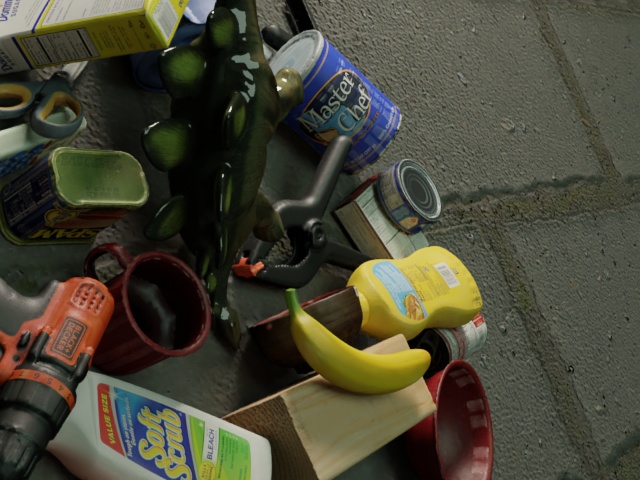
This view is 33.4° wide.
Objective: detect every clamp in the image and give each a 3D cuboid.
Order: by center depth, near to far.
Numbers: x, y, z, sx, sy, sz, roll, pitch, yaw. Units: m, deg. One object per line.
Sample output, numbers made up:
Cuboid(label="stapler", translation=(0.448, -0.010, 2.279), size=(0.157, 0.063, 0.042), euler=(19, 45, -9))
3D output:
Cuboid(label="clamp", translation=(-0.007, 0.001, 1.137), size=(0.209, 0.036, 0.164), euler=(-39, 115, -40))
Cuboid(label="clamp", translation=(-0.007, -0.213, 1.284), size=(0.171, 0.039, 0.120), euler=(54, 39, -12))

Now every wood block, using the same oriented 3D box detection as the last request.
Cuboid(label="wood block", translation=(0.012, 0.171, 1.030), size=(0.205, 0.091, 0.090), euler=(-18, 82, -53))

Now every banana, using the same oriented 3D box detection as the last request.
Cuboid(label="banana", translation=(0.038, 0.108, 0.984), size=(0.197, 0.037, 0.069), euler=(29, 66, -40))

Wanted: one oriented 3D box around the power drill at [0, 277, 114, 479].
Cuboid(label="power drill", translation=(-0.257, 0.071, 0.762), size=(0.187, 0.057, 0.184), euler=(30, 44, -12))

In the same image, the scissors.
Cuboid(label="scissors", translation=(-0.249, -0.141, 0.947), size=(0.096, 0.016, 0.202), euler=(6, 29, -16))

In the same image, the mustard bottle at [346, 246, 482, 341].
Cuboid(label="mustard bottle", translation=(0.084, 0.063, 1.155), size=(0.191, 0.058, 0.096), euler=(-11, 58, -41))

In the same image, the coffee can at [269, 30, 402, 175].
Cuboid(label="coffee can", translation=(0.010, -0.155, 1.216), size=(0.140, 0.103, 0.102), euler=(39, 43, -28))

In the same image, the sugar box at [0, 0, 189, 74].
Cuboid(label="sugar box", translation=(-0.205, -0.197, 0.930), size=(0.048, 0.176, 0.093), euler=(63, 31, -41))

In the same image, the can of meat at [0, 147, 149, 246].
Cuboid(label="can of meat", translation=(-0.208, -0.037, 0.903), size=(0.101, 0.084, 0.057), euler=(-2, 70, -50))

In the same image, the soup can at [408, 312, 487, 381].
Cuboid(label="soup can", translation=(0.143, 0.117, 1.237), size=(0.102, 0.069, 0.068), euler=(-22, 85, -53))

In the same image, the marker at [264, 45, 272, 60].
Cuboid(label="marker", translation=(-0.102, -0.249, 1.211), size=(0.121, 0.020, 0.020), euler=(45, 41, -22))

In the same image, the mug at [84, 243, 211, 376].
Cuboid(label="mug", translation=(-0.160, 0.057, 0.904), size=(0.117, 0.082, 0.093), euler=(57, 38, -8))

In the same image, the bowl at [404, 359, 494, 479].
Cuboid(label="bowl", translation=(0.135, 0.212, 1.159), size=(0.161, 0.055, 0.162), euler=(25, 61, -57))

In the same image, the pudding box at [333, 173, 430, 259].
Cuboid(label="pudding box", translation=(0.074, -0.013, 1.258), size=(0.113, 0.039, 0.089), euler=(55, 37, -6))

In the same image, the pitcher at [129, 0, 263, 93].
Cuboid(label="pitcher", translation=(-0.155, -0.279, 1.092), size=(0.144, 0.149, 0.243), euler=(-9, 72, -35))

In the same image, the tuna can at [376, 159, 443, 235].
Cuboid(label="tuna can", translation=(0.107, -0.052, 1.260), size=(0.086, 0.034, 0.086), euler=(33, 41, -35))

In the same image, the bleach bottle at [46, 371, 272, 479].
Cuboid(label="bleach bottle", translation=(-0.154, 0.170, 0.862), size=(0.250, 0.068, 0.102), euler=(29, 49, -33))
